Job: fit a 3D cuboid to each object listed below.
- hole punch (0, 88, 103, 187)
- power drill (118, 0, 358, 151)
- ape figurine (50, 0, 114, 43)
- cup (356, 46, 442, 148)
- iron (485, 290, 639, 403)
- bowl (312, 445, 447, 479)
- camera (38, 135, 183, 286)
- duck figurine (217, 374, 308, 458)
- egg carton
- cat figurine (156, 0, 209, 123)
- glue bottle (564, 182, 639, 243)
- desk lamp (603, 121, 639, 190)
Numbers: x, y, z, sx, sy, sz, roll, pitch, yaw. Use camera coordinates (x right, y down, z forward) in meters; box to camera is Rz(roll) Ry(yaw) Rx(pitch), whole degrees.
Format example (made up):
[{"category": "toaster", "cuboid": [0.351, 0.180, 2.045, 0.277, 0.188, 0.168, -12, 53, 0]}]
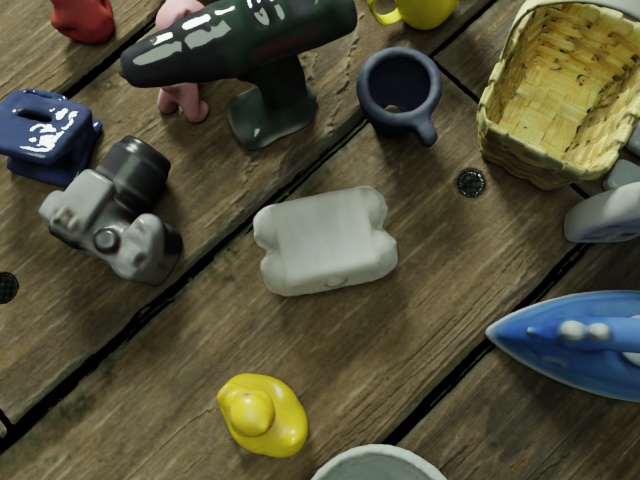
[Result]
[{"category": "hole punch", "cuboid": [-0.324, -0.126, 0.657, 0.108, 0.091, 0.101, 14, 78, 5]}, {"category": "power drill", "cuboid": [-0.070, -0.176, 0.599, 0.229, 0.208, 0.075, -28, 77, -4]}, {"category": "ape figurine", "cuboid": [-0.295, -0.286, 0.692, 0.078, 0.092, 0.076, -36, 78, -6]}, {"category": "cup", "cuboid": [0.093, -0.143, 0.643, 0.092, 0.095, 0.117, -29, 77, -4]}, {"category": "iron", "cuboid": [0.306, 0.098, 0.556, 0.258, 0.141, 0.119, 4, 77, 3]}, {"category": "bowl", "cuboid": [0.056, 0.284, 0.556, 0.167, 0.075, 0.167, 0, 77, 2]}, {"category": "camera", "cuboid": [-0.215, -0.040, 0.628, 0.143, 0.101, 0.137, 30, 80, 9]}, {"category": "duck figurine", "cuboid": [-0.061, 0.179, 0.579, 0.104, 0.086, 0.077, 36, 81, 10]}, {"category": "egg carton", "cuboid": [0.006, 0.002, 0.626, 0.150, 0.069, 0.107, -13, 77, -1]}, {"category": "cat figurine", "cuboid": [-0.158, -0.218, 0.658, 0.067, 0.118, 0.128, 13, 78, 5]}, {"category": "glue bottle", "cuboid": [0.309, -0.033, 0.570, 0.078, 0.173, 0.037, 1, 77, 3]}, {"category": "desk lamp", "cuboid": [0.425, -0.068, 0.553, 0.203, 0.213, 0.118, 30, 80, 9]}]
